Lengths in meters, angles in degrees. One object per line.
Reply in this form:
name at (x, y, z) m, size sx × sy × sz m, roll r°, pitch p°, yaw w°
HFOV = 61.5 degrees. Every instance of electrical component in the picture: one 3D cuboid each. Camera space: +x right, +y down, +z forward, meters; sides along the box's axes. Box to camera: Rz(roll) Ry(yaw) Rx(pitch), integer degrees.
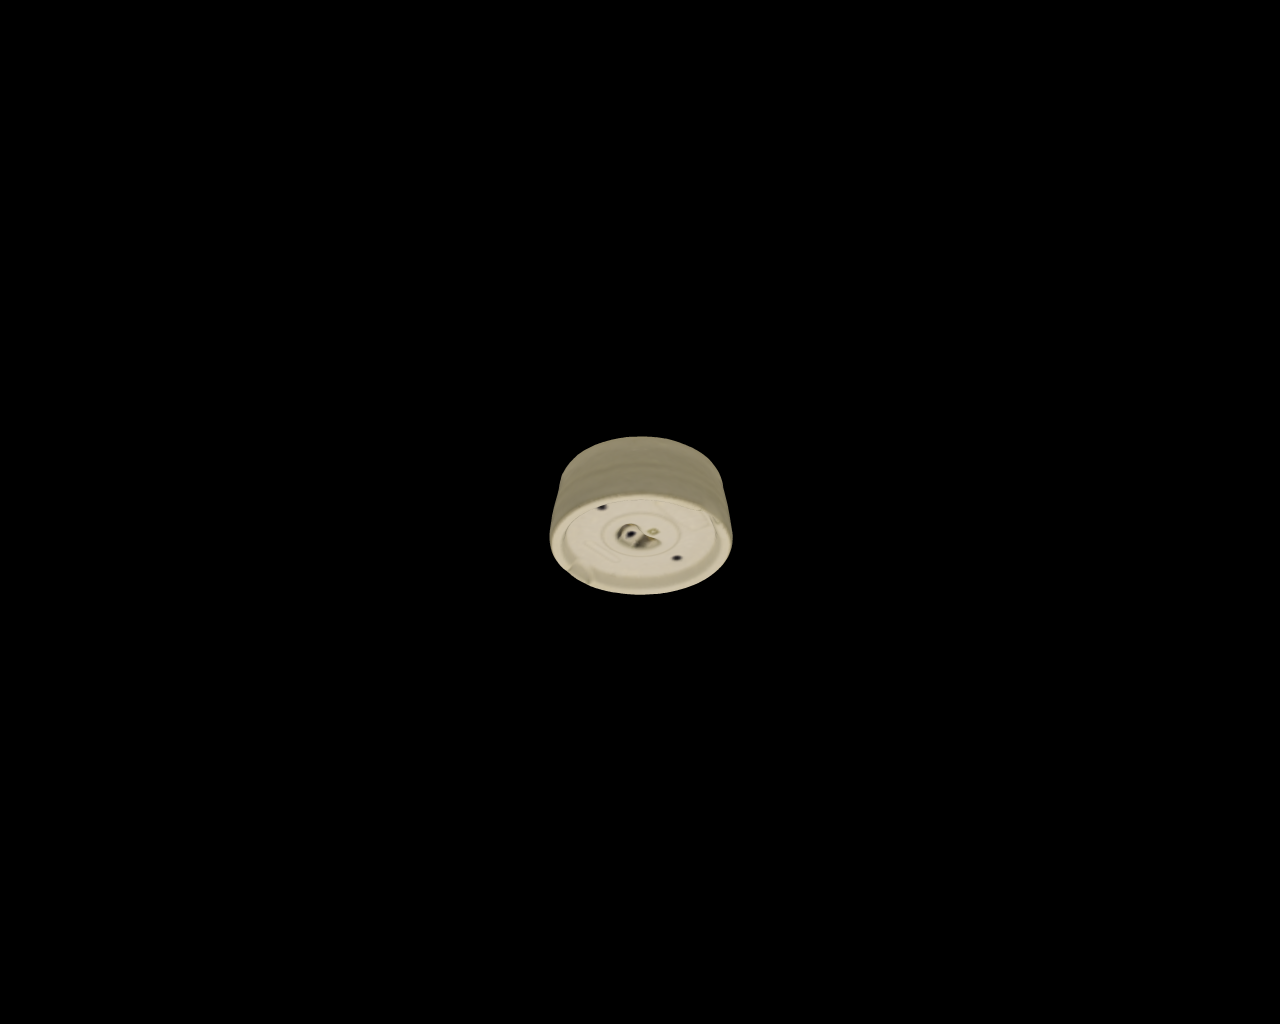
electrical component at (0.001, -0.003, 0.650) m, size 0.108 × 0.060 × 0.108 m, roll 0°, pitch -35°, yaw 0°
